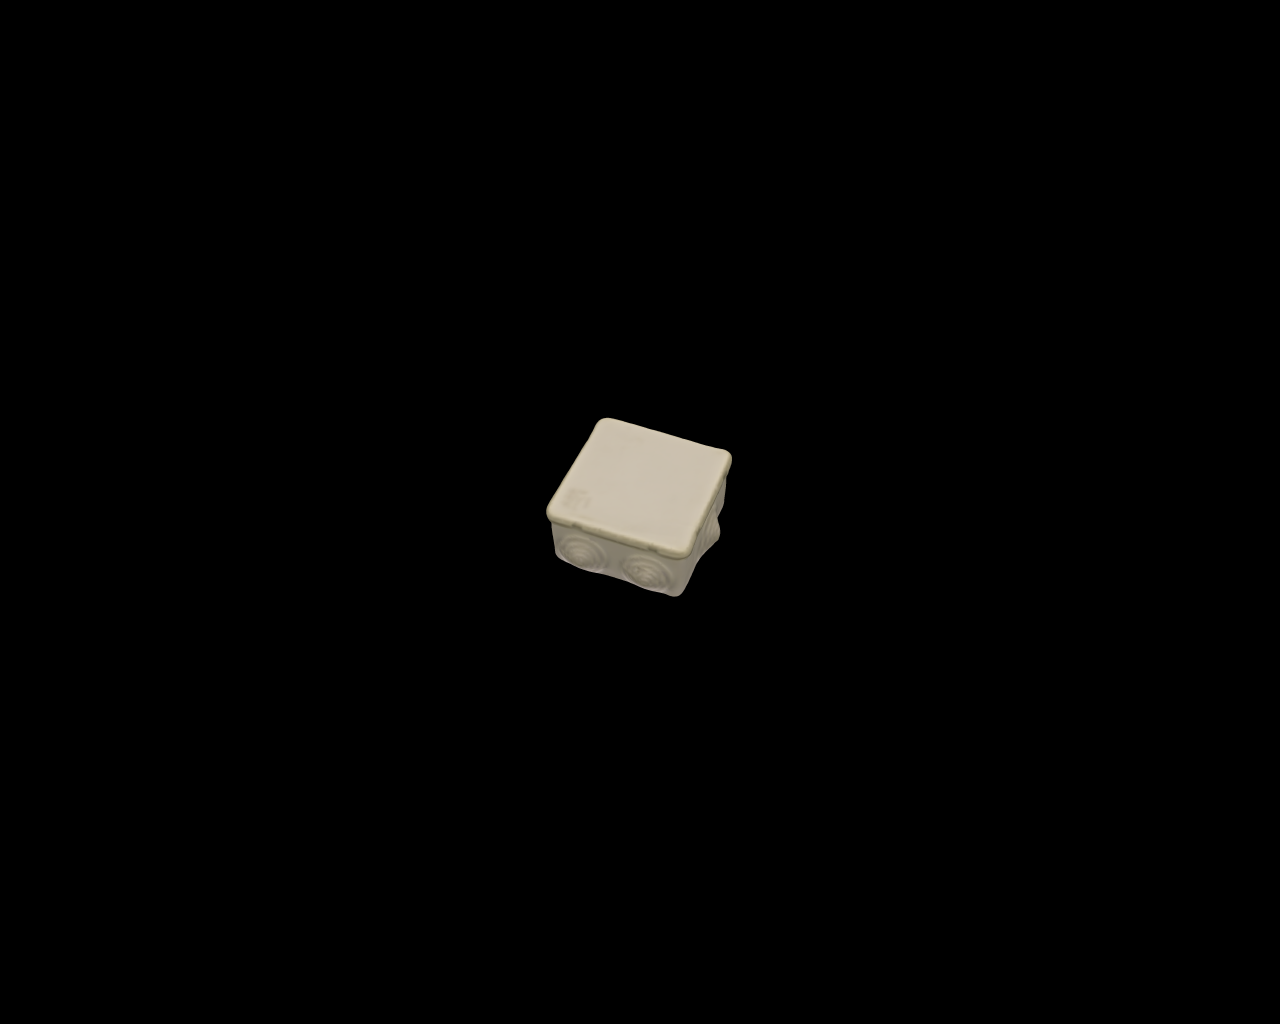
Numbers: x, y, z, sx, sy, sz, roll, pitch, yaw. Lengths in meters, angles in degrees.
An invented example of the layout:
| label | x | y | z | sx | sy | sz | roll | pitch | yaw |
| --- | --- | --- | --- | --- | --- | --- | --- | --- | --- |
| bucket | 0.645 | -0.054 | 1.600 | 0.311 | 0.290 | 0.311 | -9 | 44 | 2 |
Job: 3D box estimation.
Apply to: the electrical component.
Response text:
| label | x | y | z | sx | sy | sz | roll | pitch | yaw |
| --- | --- | --- | --- | --- | --- | --- | --- | --- | --- |
| electrical component | 0.001 | -0.003 | 0.650 | 0.100 | 0.100 | 0.048 | 17 | -39 | 14 |
